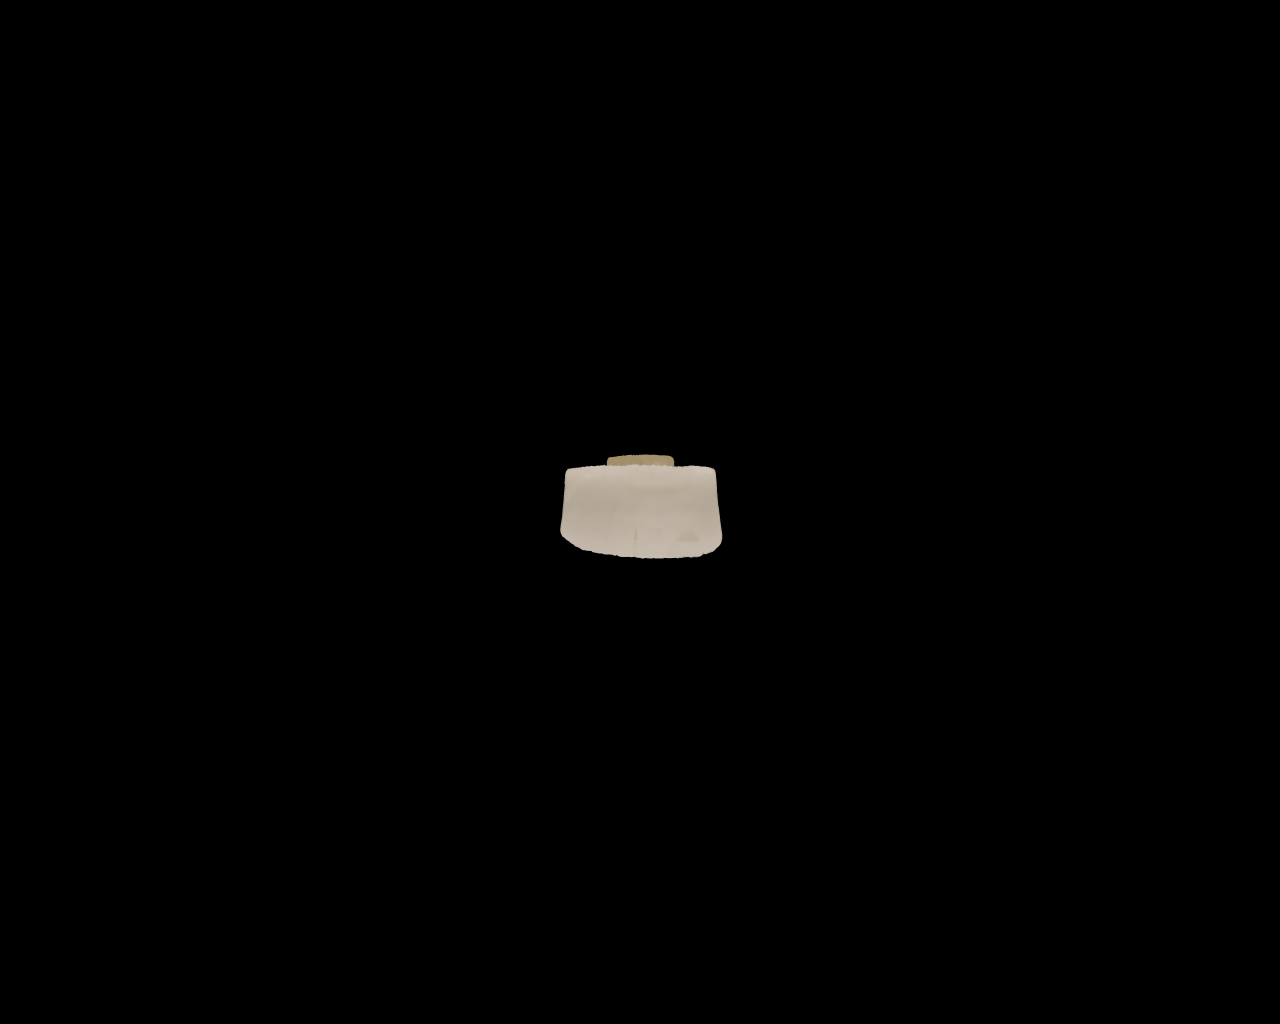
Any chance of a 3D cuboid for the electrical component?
[{"bbox_3d":[0.001,-0.003,0.650,0.099,0.064,0.099,0,0,0],"label":"electrical component"}]
